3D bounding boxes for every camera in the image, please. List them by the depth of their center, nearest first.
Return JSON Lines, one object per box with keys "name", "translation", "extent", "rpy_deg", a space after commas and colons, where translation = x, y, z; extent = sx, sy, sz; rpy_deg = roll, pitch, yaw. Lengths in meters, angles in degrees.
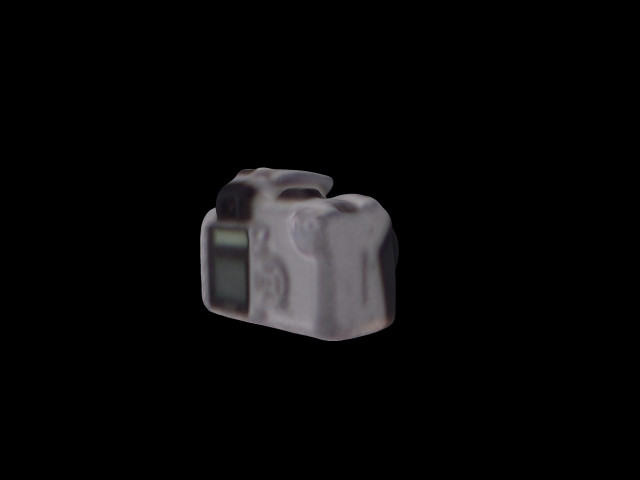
{"name": "camera", "translation": [0.004, 0.001, 0.400], "extent": [0.137, 0.101, 0.142], "rpy_deg": [-4, 6, -43]}
